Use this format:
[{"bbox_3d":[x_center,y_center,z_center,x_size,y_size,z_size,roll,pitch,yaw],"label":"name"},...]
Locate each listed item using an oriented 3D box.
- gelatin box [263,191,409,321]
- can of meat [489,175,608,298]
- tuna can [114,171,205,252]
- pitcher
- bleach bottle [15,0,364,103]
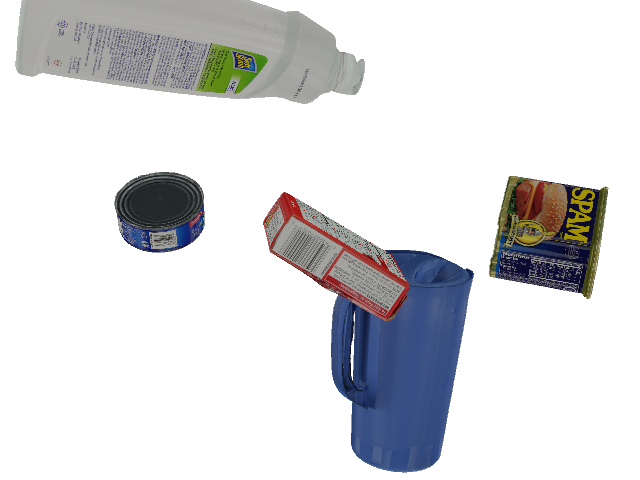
[{"bbox_3d":[0.009,0.009,0.670,0.089,0.030,0.073,31,9,-12],"label":"gelatin box"},{"bbox_3d":[0.191,-0.006,0.893,0.084,0.057,0.102,10,44,13],"label":"can of meat"},{"bbox_3d":[-0.155,-0.027,1.037,0.086,0.034,0.086,0,42,0],"label":"tuna can"},{"bbox_3d":[0.089,0.140,1.231,0.149,0.243,0.145,6,16,6],"label":"pitcher"},{"bbox_3d":[-0.092,-0.144,0.793,0.250,0.068,0.103,11,-27,-14],"label":"bleach bottle"}]
